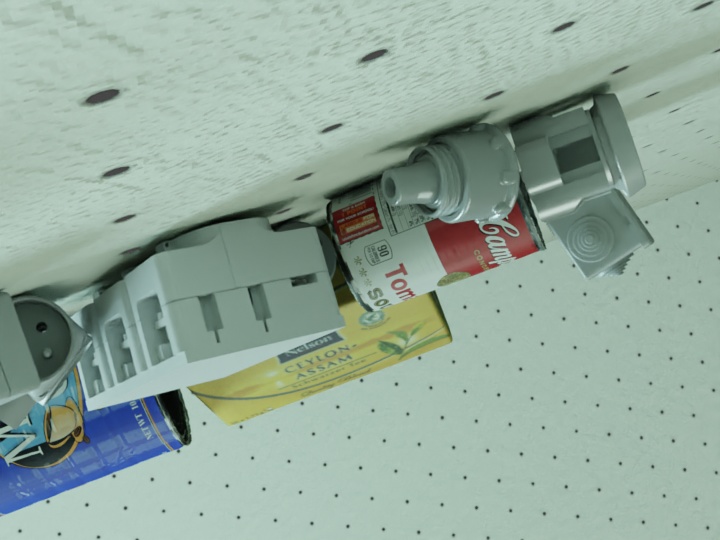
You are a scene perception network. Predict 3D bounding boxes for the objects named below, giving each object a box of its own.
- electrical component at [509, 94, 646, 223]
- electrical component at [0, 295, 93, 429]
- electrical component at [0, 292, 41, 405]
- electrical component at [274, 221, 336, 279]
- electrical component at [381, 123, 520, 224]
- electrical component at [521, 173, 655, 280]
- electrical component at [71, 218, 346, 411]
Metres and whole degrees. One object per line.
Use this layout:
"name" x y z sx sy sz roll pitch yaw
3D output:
"electrical component" 0.116 -0.060 0.571 0.057 0.058 0.078 -19 177 13
"electrical component" -0.177 0.054 0.544 0.079 0.044 0.077 -56 -173 -16
"electrical component" -0.195 0.046 0.470 0.066 0.047 0.077 -23 176 30
"electrical component" -0.041 -0.002 0.629 0.045 0.045 0.055 -19 176 -19
"electrical component" 0.041 -0.043 0.508 0.062 0.048 0.048 -11 172 -27
"electrical component" 0.152 -0.041 0.723 0.048 0.099 0.100 -35 172 15
"electrical component" -0.089 0.024 0.574 0.089 0.061 0.150 -11 172 -34
